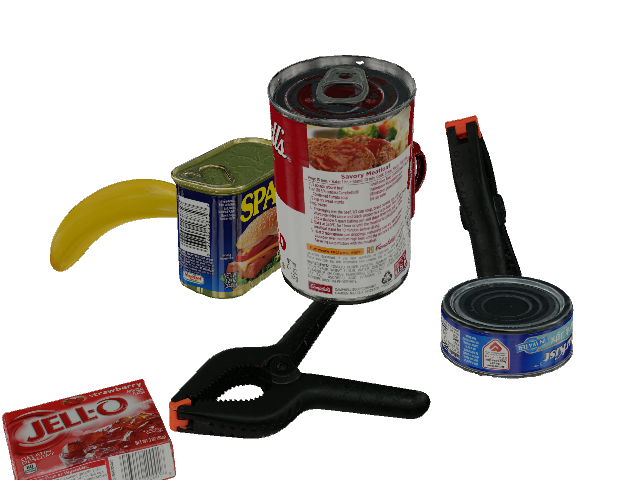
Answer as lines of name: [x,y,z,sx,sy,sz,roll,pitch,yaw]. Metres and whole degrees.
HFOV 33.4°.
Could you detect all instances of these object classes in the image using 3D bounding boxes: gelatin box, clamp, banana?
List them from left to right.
gelatin box: [-0.137,0.120,0.629,0.089,0.030,0.073,-12,26,-18]
banana: [-0.190,-0.018,0.997,0.198,0.069,0.037,-14,18,28]
clamp: [-0.024,0.122,0.897,0.209,0.036,0.165,-21,43,-30]
clamp: [0.136,-0.014,0.887,0.039,0.171,0.120,-17,19,12]

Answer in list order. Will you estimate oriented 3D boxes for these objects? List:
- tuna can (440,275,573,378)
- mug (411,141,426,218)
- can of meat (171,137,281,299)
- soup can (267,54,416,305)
tuna can: [0.121,0.054,0.693,0.086,0.034,0.086,-3,22,1]
mug: [0.073,-0.067,1.185,0.117,0.081,0.093,-20,28,-38]
can of meat: [-0.058,-0.017,0.751,0.058,0.084,0.101,15,27,25]
soup can: [0.011,-0.029,0.513,0.068,0.102,0.068,-2,34,1]
